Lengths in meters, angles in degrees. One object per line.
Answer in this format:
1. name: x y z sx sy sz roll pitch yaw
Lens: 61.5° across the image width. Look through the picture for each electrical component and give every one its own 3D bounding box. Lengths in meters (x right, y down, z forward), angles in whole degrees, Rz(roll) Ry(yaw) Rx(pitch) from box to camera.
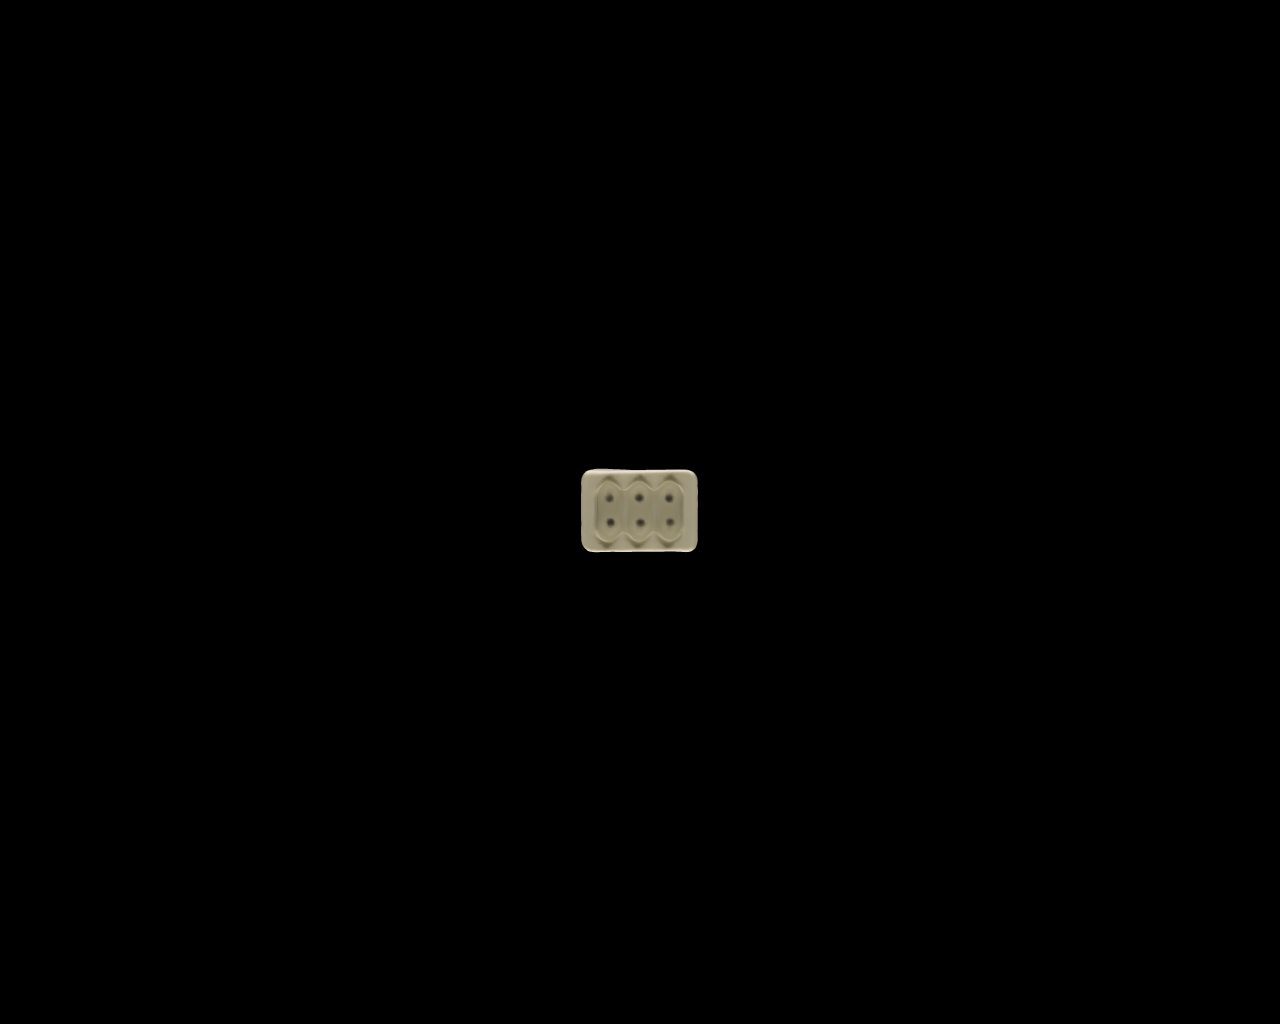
1. electrical component: 0.001 -0.003 0.650 0.066 0.047 0.077 0 4 2
